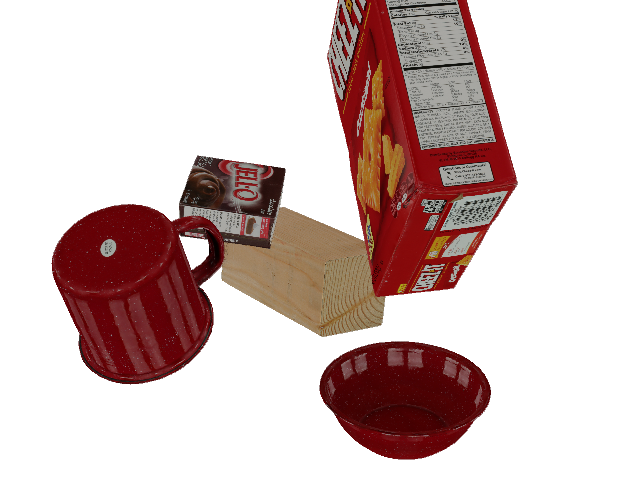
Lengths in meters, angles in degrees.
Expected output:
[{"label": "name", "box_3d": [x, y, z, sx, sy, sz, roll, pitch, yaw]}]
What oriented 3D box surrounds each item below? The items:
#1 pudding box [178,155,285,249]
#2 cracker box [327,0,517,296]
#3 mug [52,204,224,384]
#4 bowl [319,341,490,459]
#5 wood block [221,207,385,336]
[{"label": "pudding box", "box_3d": [-0.083, -0.038, 1.018, 0.090, 0.039, 0.113, 7, 31, 0]}, {"label": "cracker box", "box_3d": [0.060, -0.090, 0.751, 0.072, 0.214, 0.164, -6, -24, -11]}, {"label": "mug", "box_3d": [-0.113, 0.025, 0.691, 0.117, 0.081, 0.093, -32, 48, -18]}, {"label": "bowl", "box_3d": [0.080, 0.160, 1.019, 0.162, 0.055, 0.162, -1, 26, 0]}, {"label": "wood block", "box_3d": [-0.022, 0.032, 1.241, 0.090, 0.090, 0.206, -7, 20, -36]}]
